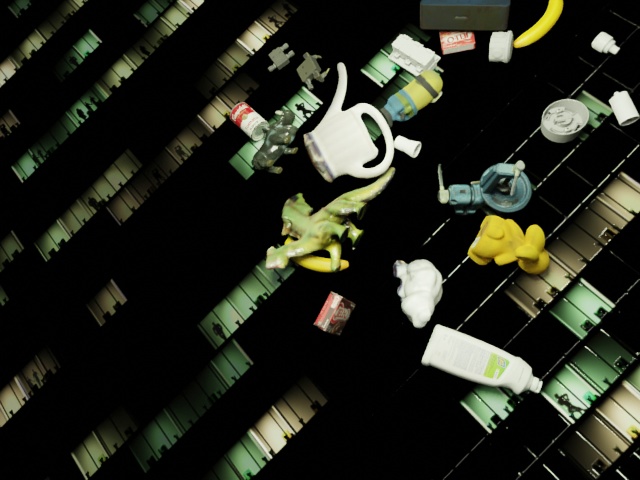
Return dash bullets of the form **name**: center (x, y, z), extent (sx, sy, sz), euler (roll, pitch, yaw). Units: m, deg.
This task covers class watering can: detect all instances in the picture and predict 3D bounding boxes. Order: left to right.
- **watering can**: center (0.056, -0.302, 1.392), extent (0.352, 0.224, 0.103), euler (64, 6, 20)

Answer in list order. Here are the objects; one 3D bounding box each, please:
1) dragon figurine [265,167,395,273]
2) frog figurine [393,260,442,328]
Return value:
- **dragon figurine**: center (0.004, -0.068, 1.343), extent (0.244, 0.417, 0.119), euler (22, -28, 28)
- **frog figurine**: center (0.238, 0.125, 1.186), extent (0.123, 0.135, 0.162), euler (2, 21, -13)
